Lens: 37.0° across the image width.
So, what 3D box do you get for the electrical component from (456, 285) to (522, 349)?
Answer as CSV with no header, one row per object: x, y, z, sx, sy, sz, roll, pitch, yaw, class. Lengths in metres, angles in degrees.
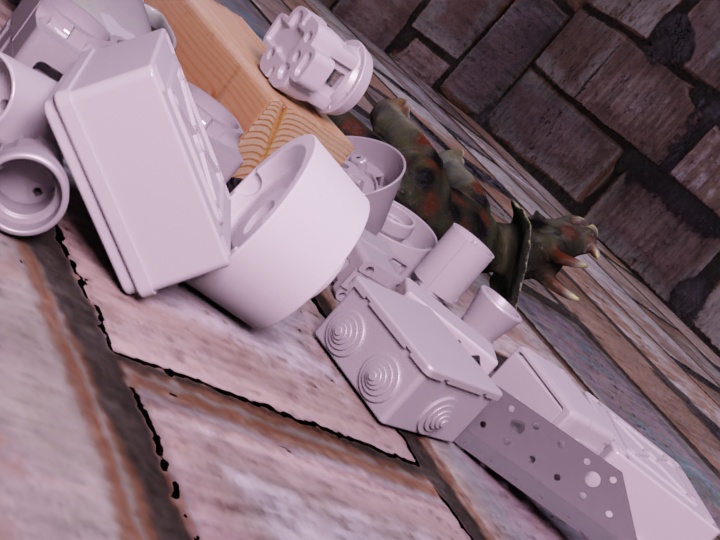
0.101,0.047,0.899,0.045,0.055,0.045,38,13,-11,electrical component

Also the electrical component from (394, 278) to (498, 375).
0.050,0.046,0.779,0.083,0.047,0.075,38,13,-10,electrical component

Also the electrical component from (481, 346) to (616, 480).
0.128,0.109,0.760,0.061,0.061,0.096,31,16,-35,electrical component

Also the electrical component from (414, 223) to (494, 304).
0.067,0.006,0.882,0.043,0.081,0.043,37,14,-11,electrical component

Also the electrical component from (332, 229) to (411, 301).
0.000,0.000,0.803,0.081,0.042,0.063,31,20,-33,electrical component

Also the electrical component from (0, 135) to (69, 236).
-0.157,-0.042,0.506,0.040,0.040,0.046,35,9,-23,electrical component

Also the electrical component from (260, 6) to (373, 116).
-0.029,-0.144,0.756,0.057,0.058,0.078,25,19,-36,electrical component

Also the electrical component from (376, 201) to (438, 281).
0.016,-0.023,0.925,0.099,0.064,0.099,25,24,-12,electrical component

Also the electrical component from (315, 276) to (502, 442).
0.029,0.058,0.677,0.100,0.048,0.099,24,21,-50,electrical component

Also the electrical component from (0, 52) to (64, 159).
-0.192,-0.092,0.554,0.079,0.043,0.077,29,2,12,electrical component

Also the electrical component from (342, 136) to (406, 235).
-0.018,-0.068,0.854,0.099,0.064,0.099,7,42,-7,electrical component

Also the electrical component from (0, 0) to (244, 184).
-0.152,-0.106,0.677,0.150,0.061,0.089,32,16,-32,electrical component

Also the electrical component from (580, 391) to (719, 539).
0.201,0.160,0.811,0.109,0.056,0.108,38,13,-11,electrical component

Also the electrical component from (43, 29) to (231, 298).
-0.109,-0.058,0.554,0.108,0.056,0.108,-106,177,-67,electrical component

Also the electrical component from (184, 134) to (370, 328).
-0.042,-0.016,0.605,0.060,0.108,0.108,43,12,-20,electrical component

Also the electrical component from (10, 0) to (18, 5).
-0.230,-0.227,0.800,0.074,0.052,0.138,-4,-19,38,electrical component
